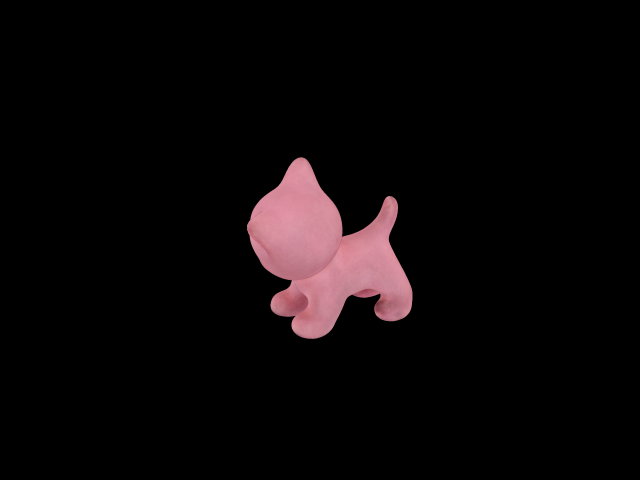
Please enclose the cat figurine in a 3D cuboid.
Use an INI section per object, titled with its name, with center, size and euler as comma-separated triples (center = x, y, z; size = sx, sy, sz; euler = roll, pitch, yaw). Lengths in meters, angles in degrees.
[cat figurine]
center = 0.004, 0.001, 0.400
size = 0.128, 0.118, 0.067
euler = -10, 23, -26
